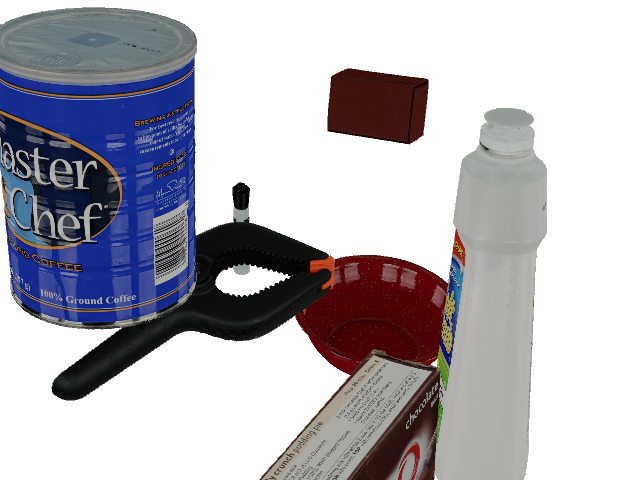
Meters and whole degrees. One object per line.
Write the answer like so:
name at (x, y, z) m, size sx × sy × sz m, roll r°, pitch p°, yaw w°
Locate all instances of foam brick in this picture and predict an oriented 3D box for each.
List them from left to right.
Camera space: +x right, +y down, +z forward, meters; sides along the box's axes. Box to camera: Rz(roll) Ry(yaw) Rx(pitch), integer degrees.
foam brick at (0.050, -0.119, 0.943) m, size 0.078 × 0.051 × 0.053 m, roll 11°, pitch 19°, yaw 18°

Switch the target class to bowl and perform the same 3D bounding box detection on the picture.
bowl at (0.053, 0.082, 1.007) m, size 0.162 × 0.055 × 0.162 m, roll 4°, pitch 36°, yaw -3°

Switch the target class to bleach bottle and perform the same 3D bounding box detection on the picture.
bleach bottle at (0.108, 0.035, 0.676) m, size 0.068 × 0.251 × 0.102 m, roll 2°, pitch 29°, yaw 4°

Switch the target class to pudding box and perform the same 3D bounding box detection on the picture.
pudding box at (0.012, 0.114, 0.457) m, size 0.039 × 0.090 × 0.113 m, roll 15°, pitch 35°, yaw 24°

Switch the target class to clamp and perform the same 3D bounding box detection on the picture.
clamp at (-0.097, 0.023, 0.777) m, size 0.210 × 0.164 × 0.036 m, roll -10°, pitch -32°, yaw -8°

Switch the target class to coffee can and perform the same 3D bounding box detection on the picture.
coffee can at (-0.116, -0.040, 0.559) m, size 0.103 × 0.140 × 0.103 m, roll 2°, pitch 28°, yaw -1°

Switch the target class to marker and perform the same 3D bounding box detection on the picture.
marker at (-0.086, -0.013, 1.164) m, size 0.020 × 0.121 × 0.020 m, roll 2°, pitch 40°, yaw -2°
